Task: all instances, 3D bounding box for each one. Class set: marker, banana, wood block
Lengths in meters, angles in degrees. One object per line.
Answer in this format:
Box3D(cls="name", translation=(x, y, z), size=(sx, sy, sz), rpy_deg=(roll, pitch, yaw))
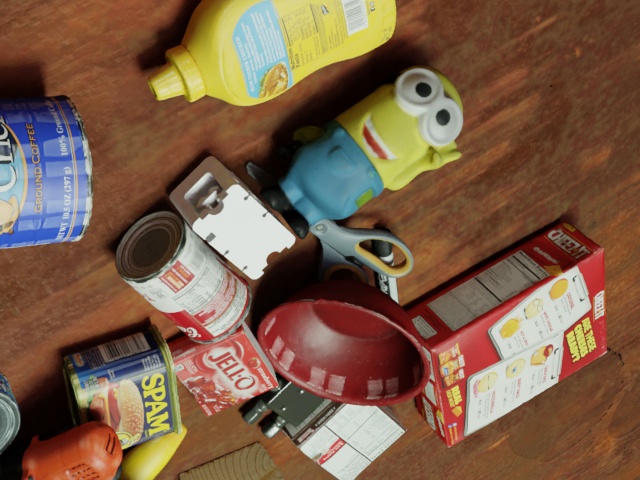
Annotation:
Box3D(cls="marker", translation=(0.064, 0.036, 1.019), size=(0.020, 0.020, 0.121), rpy_deg=(-24, 132, -17))
Box3D(cls="banana", translation=(-0.191, 0.248, 0.996), size=(0.198, 0.037, 0.069), rpy_deg=(-58, 163, 19))
Box3D(cls="wood block", translation=(-0.076, 0.320, 1.086), size=(0.090, 0.090, 0.206), rpy_deg=(-18, 130, -21))

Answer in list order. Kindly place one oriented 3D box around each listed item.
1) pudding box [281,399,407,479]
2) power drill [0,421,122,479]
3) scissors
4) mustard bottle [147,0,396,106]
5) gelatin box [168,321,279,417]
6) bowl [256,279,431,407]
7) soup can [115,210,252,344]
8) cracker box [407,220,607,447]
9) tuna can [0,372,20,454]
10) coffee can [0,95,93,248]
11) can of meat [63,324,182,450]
Box3D(cls="pudding box", translation=(0.026, 0.195, 1.098), size=(0.090, 0.039, 0.113), rpy_deg=(-44, 137, 0))
Box3D(cls="power drill", translation=(-0.208, 0.242, 0.909), size=(0.185, 0.057, 0.187), rpy_deg=(-24, 127, 21))
Box3D(cls="scissors", translation=(-0.006, 0.001, 0.947), size=(0.201, 0.016, 0.096), rpy_deg=(23, 123, -30))
Box3D(cls="mustard bottle", translation=(-0.038, -0.152, 0.784), size=(0.191, 0.058, 0.096), rpy_deg=(-29, 139, -13))
Box3D(cls="gelatin box", translation=(-0.087, 0.112, 0.955), size=(0.073, 0.030, 0.089), rpy_deg=(-24, 134, 2))
Box3D(cls="bowl", translation=(0.026, 0.085, 0.971), size=(0.162, 0.162, 0.055), rpy_deg=(67, 32, -43))
Box3D(cls="soup can", translation=(-0.110, 0.031, 0.865), size=(0.068, 0.069, 0.102), rpy_deg=(-42, 135, -1))
Box3D(cls="cracker box", translation=(0.195, 0.098, 1.117), size=(0.213, 0.072, 0.164), rpy_deg=(-29, 134, -14))
Box3D(cls="tuna can", translation=(-0.285, 0.143, 0.853), size=(0.086, 0.034, 0.086), rpy_deg=(-18, 130, -23))
Box3D(cls="coffee can", translation=(-0.234, -0.042, 0.703), size=(0.140, 0.103, 0.103), rpy_deg=(-7, 125, -30))
Box3D(cls="can of meat", translation=(-0.169, 0.131, 0.908), size=(0.083, 0.057, 0.102), rpy_deg=(-16, 129, -20))
